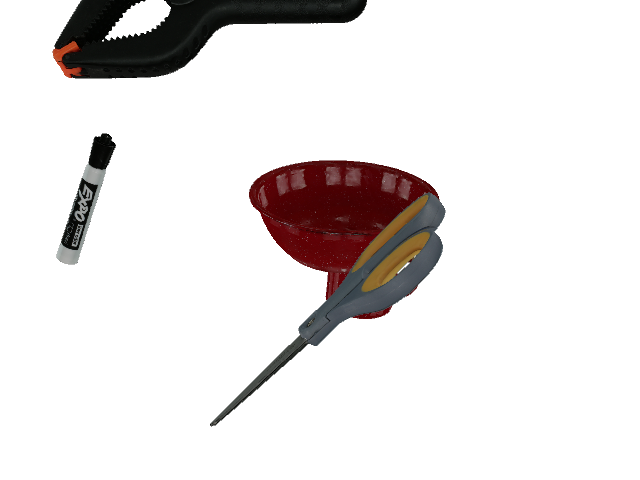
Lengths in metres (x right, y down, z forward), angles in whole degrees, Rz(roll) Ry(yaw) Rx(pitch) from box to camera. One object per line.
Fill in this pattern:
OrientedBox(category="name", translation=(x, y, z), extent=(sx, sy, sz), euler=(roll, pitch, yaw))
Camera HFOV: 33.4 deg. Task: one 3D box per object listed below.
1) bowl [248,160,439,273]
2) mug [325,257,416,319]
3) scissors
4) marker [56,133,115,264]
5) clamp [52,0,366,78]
OrientedBox(category="bowl", translation=(0.019, -0.016, 0.911), extent=(0.162, 0.055, 0.162), euler=(2, 24, -1))
OrientedBox(category="mug", translation=(0.062, 0.041, 1.275), extent=(0.117, 0.081, 0.093), euler=(3, 23, -9))
OrientedBox(category="scissors", translation=(0.006, 0.052, 0.636), extent=(0.016, 0.202, 0.096), euler=(42, 0, -14))
OrientedBox(category="marker", translation=(-0.198, -0.035, 0.903), extent=(0.020, 0.121, 0.020), euler=(20, 22, -8))
OrientedBox(category="clamp", translation=(-0.084, -0.168, 0.738), extent=(0.210, 0.165, 0.036), euler=(-38, -19, -8))
